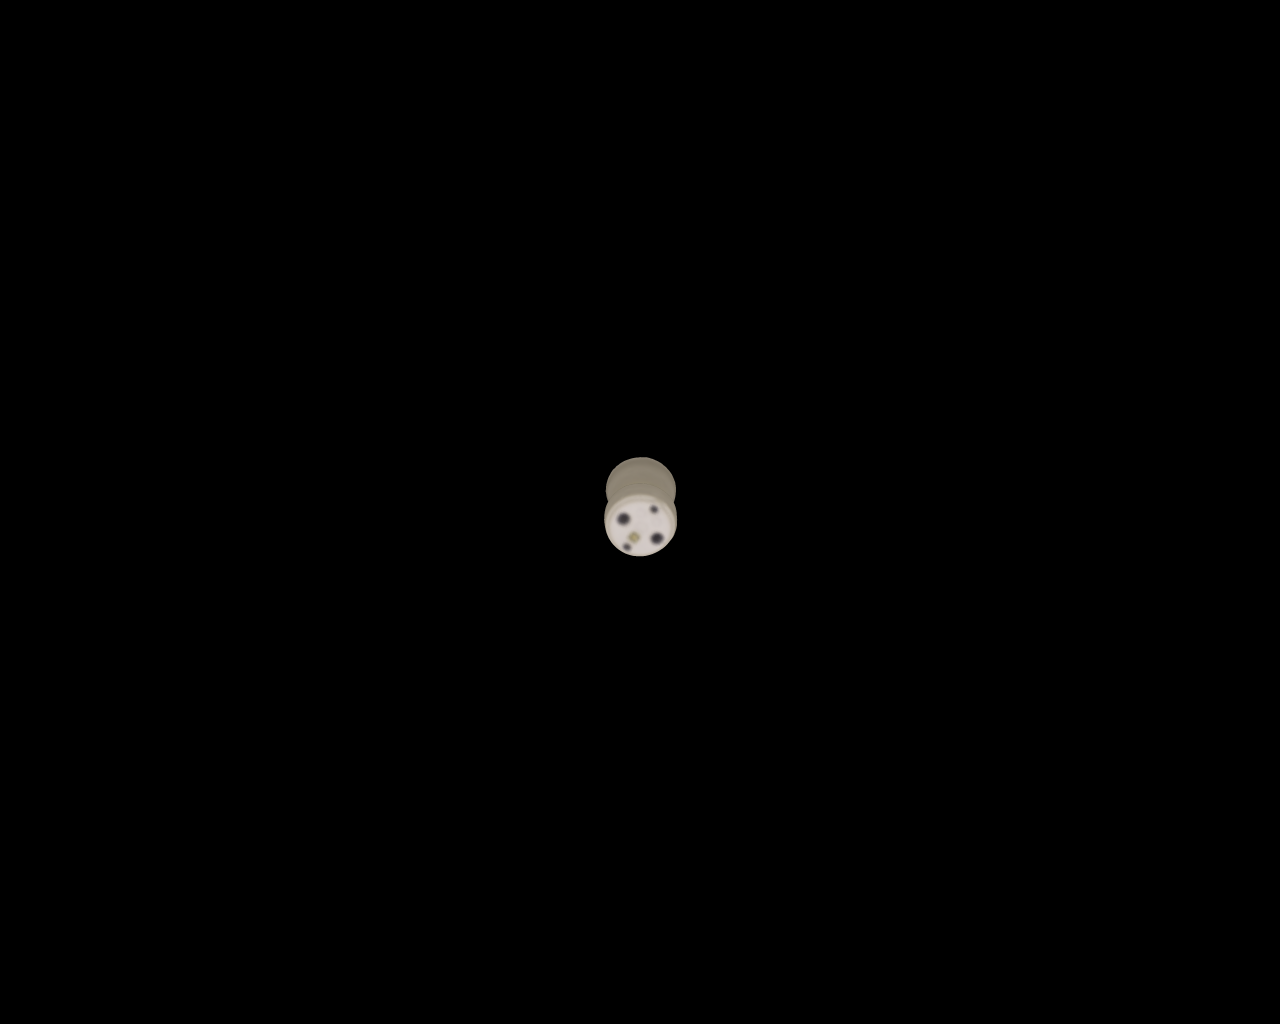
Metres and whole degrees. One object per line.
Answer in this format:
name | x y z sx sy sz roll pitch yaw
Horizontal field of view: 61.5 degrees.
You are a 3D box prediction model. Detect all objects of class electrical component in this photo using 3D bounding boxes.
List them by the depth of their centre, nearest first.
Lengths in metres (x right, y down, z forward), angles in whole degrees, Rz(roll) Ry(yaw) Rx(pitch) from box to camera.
electrical component | 0.001 -0.003 0.650 0.045 0.044 0.055 0 27 0
